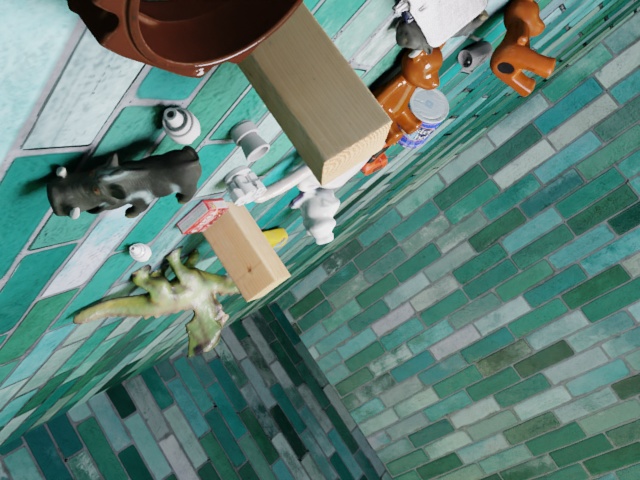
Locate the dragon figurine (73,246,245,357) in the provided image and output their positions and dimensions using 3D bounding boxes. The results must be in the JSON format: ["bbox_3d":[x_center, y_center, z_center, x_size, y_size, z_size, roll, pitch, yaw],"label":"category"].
[{"bbox_3d":[-0.329,0.162,1.215,0.414,0.243,0.120,-34,175,-21],"label":"dragon figurine"}]

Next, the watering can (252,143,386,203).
[{"bbox_3d":[0.016,-0.173,1.125,0.220,0.104,0.352,-43,169,38],"label":"watering can"}]

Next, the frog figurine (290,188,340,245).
[{"bbox_3d":[0.004,-0.074,1.461,0.135,0.160,0.123,-39,171,25],"label":"frog figurine"}]
